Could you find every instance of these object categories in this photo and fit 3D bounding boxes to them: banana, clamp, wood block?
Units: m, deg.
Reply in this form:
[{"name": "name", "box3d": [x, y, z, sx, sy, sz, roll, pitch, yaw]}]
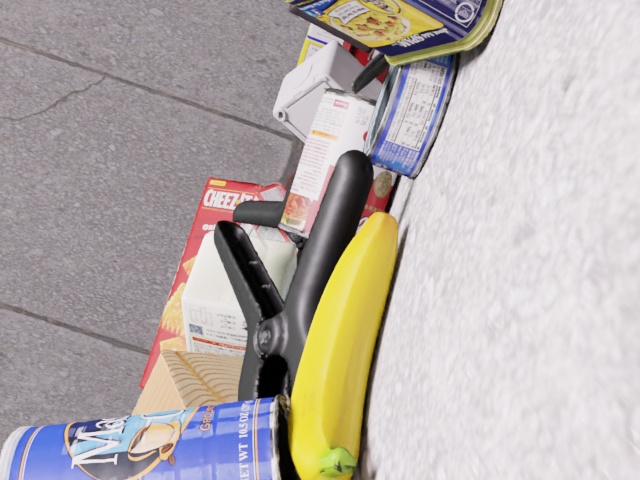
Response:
[{"name": "banana", "box3d": [0.015, 0.065, 0.562, 0.070, 0.037, 0.197, -47, 19, 34]}, {"name": "clamp", "box3d": [-0.006, 0.001, 0.848, 0.039, 0.120, 0.172, -28, -1, -34]}, {"name": "clamp", "box3d": [-0.014, 0.054, 0.661, 0.165, 0.036, 0.210, -34, 53, 48]}, {"name": "wood block", "box3d": [-0.099, 0.188, 0.754, 0.206, 0.090, 0.091, -62, 38, 24]}]

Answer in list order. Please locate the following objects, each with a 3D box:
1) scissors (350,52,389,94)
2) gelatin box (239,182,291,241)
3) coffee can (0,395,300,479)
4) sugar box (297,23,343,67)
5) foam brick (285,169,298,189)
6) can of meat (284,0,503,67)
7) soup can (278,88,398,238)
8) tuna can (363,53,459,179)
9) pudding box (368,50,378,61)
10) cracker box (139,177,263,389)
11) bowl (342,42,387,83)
[{"name": "scissors", "box3d": [0.050, -0.120, 0.748, 0.201, 0.016, 0.096, -58, -15, -45]}, {"name": "gelatin box", "box3d": [-0.034, 0.005, 0.942, 0.030, 0.089, 0.073, -22, -21, -32]}, {"name": "coffee can", "box3d": [-0.083, 0.139, 0.551, 0.103, 0.140, 0.103, -7, -90, -87]}, {"name": "sugar box", "box3d": [0.026, -0.190, 1.109, 0.176, 0.093, 0.048, 113, 174, -46]}, {"name": "foam brick", "box3d": [0.000, -0.041, 0.959, 0.078, 0.053, 0.051, -42, 24, 55]}, {"name": "can of meat", "box3d": [0.036, -0.140, 0.574, 0.102, 0.083, 0.057, 2, 72, 61]}, {"name": "soup can", "box3d": [0.019, -0.046, 0.737, 0.068, 0.068, 0.102, -128, 57, -85]}, {"name": "tuna can", "box3d": [0.055, -0.083, 0.660, 0.086, 0.033, 0.086, -163, 91, -86]}, {"name": "pudding box", "box3d": [0.078, -0.208, 0.869, 0.114, 0.039, 0.090, 113, 174, -49]}, {"name": "cracker box", "box3d": [-0.077, 0.070, 1.051, 0.164, 0.072, 0.213, 42, -119, -58]}, {"name": "bowl", "box3d": [0.038, -0.143, 1.000, 0.162, 0.055, 0.162, -163, 91, -86]}]
